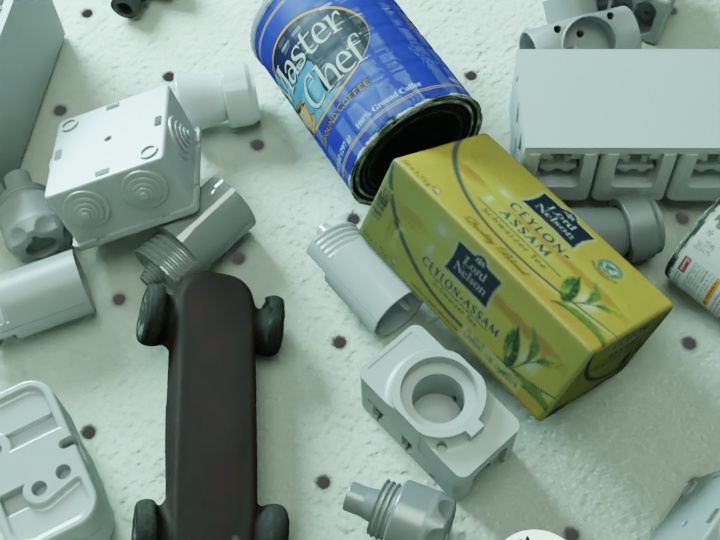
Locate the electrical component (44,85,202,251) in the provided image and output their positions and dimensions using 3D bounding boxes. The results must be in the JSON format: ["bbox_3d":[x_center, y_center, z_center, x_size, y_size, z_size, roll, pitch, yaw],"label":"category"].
[{"bbox_3d":[-0.155,-0.069,0.707,0.100,0.048,0.099,-18,42,10],"label":"electrical component"}]

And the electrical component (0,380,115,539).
[{"bbox_3d":[-0.184,0.120,0.624,0.054,0.059,0.095,-26,64,-12],"label":"electrical component"}]

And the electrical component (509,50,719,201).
[{"bbox_3d":[0.180,-0.096,0.728,0.150,0.061,0.089,0,56,1],"label":"electrical component"}]

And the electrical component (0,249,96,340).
[{"bbox_3d":[-0.216,0.020,0.688,0.081,0.043,0.043,-20,63,-9],"label":"electrical component"}]

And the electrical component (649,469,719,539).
[{"bbox_3d":[0.192,0.152,0.578,0.048,0.099,0.099,41,69,7],"label":"electrical component"}]

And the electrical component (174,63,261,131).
[{"bbox_3d":[-0.100,-0.121,0.761,0.055,0.045,0.045,-9,62,-4],"label":"electrical component"}]

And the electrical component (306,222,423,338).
[{"bbox_3d":[0.000,0.000,0.694,0.043,0.043,0.081,-35,66,-16],"label":"electrical component"}]

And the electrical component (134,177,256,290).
[{"bbox_3d":[-0.112,-0.019,0.707,0.043,0.043,0.081,38,69,19],"label":"electrical component"}]

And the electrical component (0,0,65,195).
[{"bbox_3d":[-0.266,-0.139,0.749,0.062,0.089,0.150,6,62,5],"label":"electrical component"}]

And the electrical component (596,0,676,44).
[{"bbox_3d":[0.208,-0.221,0.807,0.066,0.047,0.076,23,64,13],"label":"electrical component"}]

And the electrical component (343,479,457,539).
[{"bbox_3d":[0.021,0.141,0.618,0.062,0.043,0.043,19,64,13],"label":"electrical component"}]

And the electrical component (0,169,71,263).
[{"bbox_3d":[-0.222,-0.039,0.720,0.043,0.043,0.062,-22,63,-11],"label":"electrical component"}]

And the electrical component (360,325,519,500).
[{"bbox_3d":[0.046,0.083,0.641,0.050,0.055,0.089,-39,67,-18],"label":"electrical component"}]

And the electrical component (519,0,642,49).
[{"bbox_3d":[0.154,-0.178,0.774,0.077,0.044,0.079,-15,98,-7],"label":"electrical component"}]

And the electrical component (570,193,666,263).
[{"bbox_3d":[0.165,-0.024,0.703,0.055,0.045,0.045,-13,62,-6],"label":"electrical component"}]
